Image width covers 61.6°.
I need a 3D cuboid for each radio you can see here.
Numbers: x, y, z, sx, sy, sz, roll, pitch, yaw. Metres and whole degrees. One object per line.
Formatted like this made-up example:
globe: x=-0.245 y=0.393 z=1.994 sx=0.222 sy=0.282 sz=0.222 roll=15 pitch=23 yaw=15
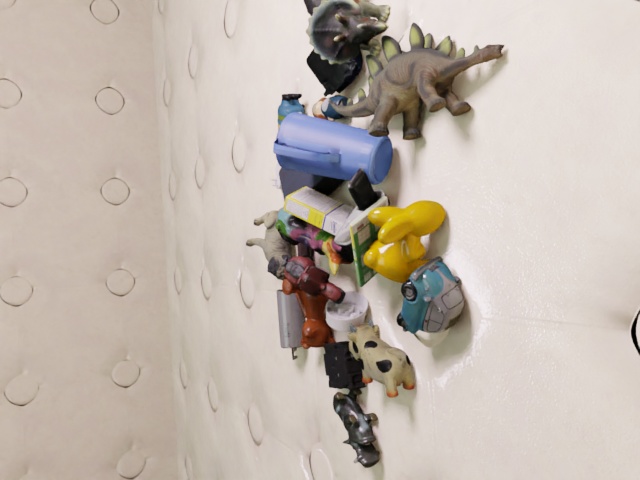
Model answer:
radio: x=-0.014 y=-0.178 z=1.380 sx=0.229 sy=0.073 sz=0.131 roll=-39 pitch=58 yaw=44

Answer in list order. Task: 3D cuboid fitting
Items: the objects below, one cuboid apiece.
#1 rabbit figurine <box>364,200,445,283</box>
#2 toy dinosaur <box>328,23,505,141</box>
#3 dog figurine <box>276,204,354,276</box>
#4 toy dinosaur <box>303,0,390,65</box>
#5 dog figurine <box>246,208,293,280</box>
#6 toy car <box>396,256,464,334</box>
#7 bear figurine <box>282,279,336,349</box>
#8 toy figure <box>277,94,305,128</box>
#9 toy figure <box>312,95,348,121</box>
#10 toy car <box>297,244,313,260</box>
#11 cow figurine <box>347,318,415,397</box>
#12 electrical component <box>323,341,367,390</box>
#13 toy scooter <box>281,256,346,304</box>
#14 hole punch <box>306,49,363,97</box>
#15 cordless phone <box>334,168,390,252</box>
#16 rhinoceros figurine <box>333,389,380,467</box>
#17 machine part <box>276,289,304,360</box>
rabbit figurine: x=0.166 y=-0.013 z=1.053 sx=0.173 sy=0.162 sz=0.122 roll=-52 pitch=34 yaw=26
toy dinosaur: x=0.157 y=-0.301 z=1.068 sx=0.472 sy=0.105 sz=0.198 roll=-12 pitch=75 yaw=52
dog figurine: x=-0.003 y=-0.004 z=1.310 sx=0.219 sy=0.191 sz=0.108 roll=-116 pitch=36 yaw=-59
toy dinosaur: x=0.030 y=-0.519 z=1.176 sx=0.131 sy=0.192 sz=0.405 roll=-60 pitch=44 yaw=42
dog figurine: x=-0.109 y=0.010 z=1.566 sx=0.191 sy=0.121 sz=0.172 roll=39 pitch=115 yaw=46
toy car: x=0.213 y=0.121 z=1.008 sx=0.103 sy=0.109 sz=0.161 roll=35 pitch=133 yaw=34
bear figurine: x=-0.024 y=0.197 z=1.412 sx=0.120 sy=0.132 sz=0.195 roll=3 pitch=89 yaw=30
toy figure: x=-0.082 y=-0.320 z=1.512 sx=0.089 sy=0.082 sz=0.180 roll=-112 pitch=21 yaw=-67
toy figure: x=0.021 y=-0.330 z=1.349 sx=0.057 sy=0.064 sz=0.155 roll=50 pitch=162 yaw=-25
toy car: x=-0.045 y=-0.005 z=1.502 sx=0.089 sy=0.053 sz=0.202 roll=161 pitch=103 yaw=-76
cow figurine: x=0.125 y=0.254 z=1.194 sx=0.195 sy=0.085 sz=0.127 roll=14 pitch=111 yaw=62
electrical component: x=0.057 y=0.313 z=1.348 sx=0.134 sy=0.058 sz=0.115 roll=-22 pitch=72 yaw=59
toy scooter: x=-0.031 y=0.086 z=1.272 sx=0.184 sy=0.135 sz=0.075 roll=30 pitch=89 yaw=36
hole punch: x=0.047 y=-0.421 z=1.280 sx=0.115 sy=0.092 sz=0.142 roll=57 pitch=140 yaw=1
cordless phone: x=0.076 y=-0.057 z=1.102 sx=0.089 sy=0.184 sz=0.146 roll=34 pitch=83 yaw=25
rhinoceros figurine: x=0.084 y=0.450 z=1.296 sx=0.190 sy=0.073 sz=0.112 roll=59 pitch=139 yaw=40
machine part: x=-0.085 y=0.227 z=1.571 sx=0.079 sy=0.079 sz=0.243 roll=-8 pitch=84 yaw=61
